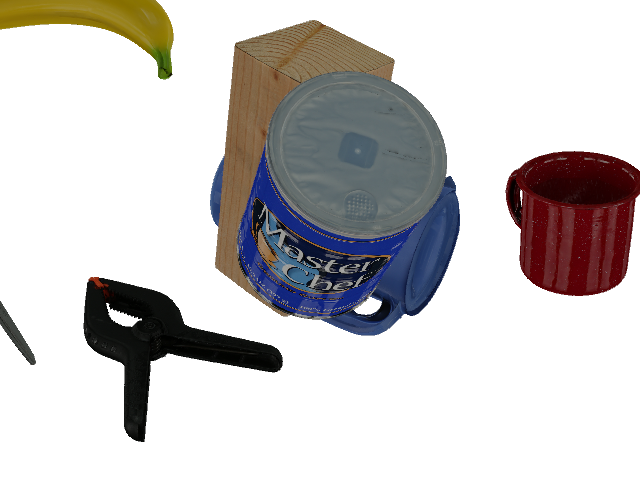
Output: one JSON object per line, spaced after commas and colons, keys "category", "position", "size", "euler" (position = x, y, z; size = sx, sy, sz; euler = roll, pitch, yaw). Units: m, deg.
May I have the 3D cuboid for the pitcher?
{"category": "pitcher", "position": [0.008, -0.015, 1.086], "size": [0.243, 0.145, 0.149], "euler": [20, 25, 22]}

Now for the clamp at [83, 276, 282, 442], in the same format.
{"category": "clamp", "position": [-0.148, 0.093, 1.000], "size": [0.164, 0.036, 0.210], "euler": [-18, 40, -31]}

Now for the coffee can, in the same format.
{"category": "coffee can", "position": [0.008, -0.023, 0.651], "size": [0.102, 0.103, 0.140], "euler": [0, -23, -12]}

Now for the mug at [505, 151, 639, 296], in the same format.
{"category": "mug", "position": [0.186, -0.016, 0.816], "size": [0.093, 0.081, 0.117], "euler": [-24, 36, -31]}

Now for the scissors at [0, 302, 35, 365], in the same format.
{"category": "scissors", "position": [-0.338, 0.027, 1.072], "size": [0.016, 0.201, 0.096], "euler": [-26, 27, 22]}

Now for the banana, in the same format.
{"category": "banana", "position": [-0.192, -0.178, 0.838], "size": [0.198, 0.069, 0.037], "euler": [15, -38, 18]}

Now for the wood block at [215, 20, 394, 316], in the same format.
{"category": "wood block", "position": [-0.018, -0.056, 0.851], "size": [0.090, 0.206, 0.090], "euler": [33, 42, 32]}
